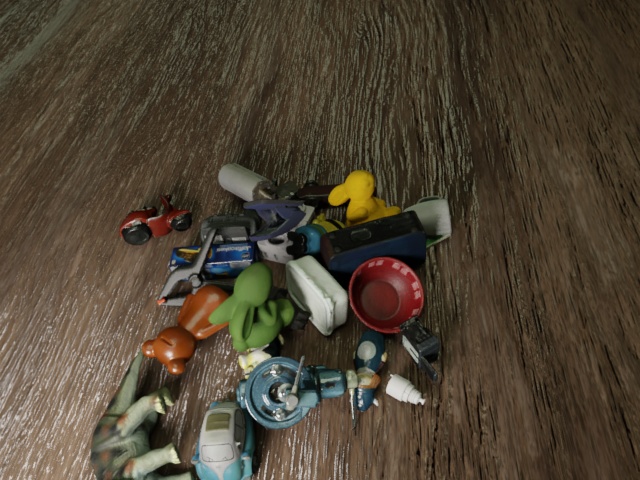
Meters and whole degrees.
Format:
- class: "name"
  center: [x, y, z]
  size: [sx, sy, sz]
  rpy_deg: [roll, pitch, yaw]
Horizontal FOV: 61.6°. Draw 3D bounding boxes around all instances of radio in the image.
- class: "radio"
  center: [0.115, 0.022, 1.170]
  size: [0.230, 0.131, 0.073]
  rpy_deg: [-16, 52, -6]

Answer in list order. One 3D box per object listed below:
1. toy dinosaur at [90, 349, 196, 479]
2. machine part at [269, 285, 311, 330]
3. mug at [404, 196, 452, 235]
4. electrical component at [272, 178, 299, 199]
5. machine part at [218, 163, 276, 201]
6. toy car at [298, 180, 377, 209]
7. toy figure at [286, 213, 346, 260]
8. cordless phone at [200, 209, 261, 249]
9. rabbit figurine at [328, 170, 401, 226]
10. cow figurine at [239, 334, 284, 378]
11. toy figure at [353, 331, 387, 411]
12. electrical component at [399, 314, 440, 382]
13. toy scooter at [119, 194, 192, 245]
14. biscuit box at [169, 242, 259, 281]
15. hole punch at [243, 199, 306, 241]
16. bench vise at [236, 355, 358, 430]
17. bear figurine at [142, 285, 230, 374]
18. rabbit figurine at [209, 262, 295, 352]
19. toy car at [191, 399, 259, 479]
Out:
- class: "toy dinosaur"
  center: [-0.344, 0.375, 0.956]
  size: [0.192, 0.131, 0.405]
  rpy_deg: [-22, 43, -12]
- class: "machine part"
  center: [-0.079, 0.147, 1.152]
  size: [0.139, 0.039, 0.084]
  rpy_deg: [27, 70, 42]
- class: "mug"
  center: [0.249, -0.060, 1.259]
  size: [0.107, 0.080, 0.109]
  rpy_deg: [-8, 54, 10]
- class: "electrical component"
  center: [-0.090, -0.125, 1.411]
  size: [0.078, 0.045, 0.102]
  rpy_deg: [-29, 51, -15]
- class: "machine part"
  center: [-0.191, -0.144, 1.403]
  size: [0.079, 0.079, 0.244]
  rpy_deg: [-38, 42, -24]
- class: "toy car"
  center: [0.045, -0.116, 1.378]
  size: [0.202, 0.053, 0.089]
  rpy_deg: [-5, 43, -2]
- class: "toy figure"
  center: [-0.003, 0.000, 1.227]
  size: [0.089, 0.082, 0.180]
  rpy_deg: [35, 24, 20]
- class: "cordless phone"
  center: [-0.216, -0.045, 1.349]
  size: [0.147, 0.088, 0.184]
  rpy_deg: [-3, 37, 8]
- class: "rabbit figurine"
  center: [0.102, -0.094, 1.258]
  size: [0.122, 0.173, 0.163]
  rpy_deg: [-34, 42, -19]
- class: "cow figurine"
  center: [-0.111, 0.240, 1.072]
  size: [0.098, 0.068, 0.167]
  rpy_deg: [-13, 48, -12]
- class: "toy figure"
  center: [0.090, 0.251, 1.038]
  size: [0.064, 0.057, 0.154]
  rpy_deg: [-28, 34, 41]
- class: "electrical component"
  center: [0.203, 0.212, 1.042]
  size: [0.048, 0.074, 0.119]
  rpy_deg: [-27, 46, -15]
- class: "toy scooter"
  center: [-0.426, -0.061, 1.384]
  size: [0.184, 0.075, 0.135]
  rpy_deg: [-15, 48, -10]
- class: "biscuit box"
  center: [-0.247, 0.050, 1.265]
  size: [0.203, 0.059, 0.063]
  rpy_deg: [-4, 48, 5]
- class: "hole punch"
  center: [-0.100, -0.047, 1.212]
  size: [0.116, 0.092, 0.142]
  rpy_deg: [-5, -3, -31]
- class: "bench vise"
  center: [-0.032, 0.260, 0.919]
  size: [0.224, 0.240, 0.129]
  rpy_deg: [7, 79, -5]
- class: "bear figurine"
  center: [-0.253, 0.192, 1.099]
  size: [0.120, 0.131, 0.196]
  rpy_deg: [20, 59, 25]
- class: "rabbit figurine"
  center: [-0.138, 0.120, 1.024]
  size: [0.121, 0.170, 0.159]
  rpy_deg: [26, 45, 24]
- class: "toy car"
  center: [-0.168, 0.349, 0.956]
  size: [0.109, 0.102, 0.162]
  rpy_deg: [-4, 50, 4]
